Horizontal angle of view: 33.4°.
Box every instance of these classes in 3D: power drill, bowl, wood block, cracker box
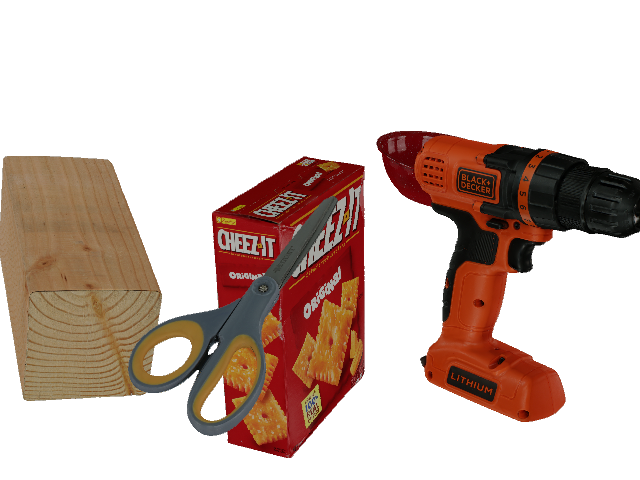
[{"bbox_3d":[0.141,0.027,0.747,0.057,0.188,0.185,-11,21,-41],"label":"power drill"},{"bbox_3d":[0.142,-0.080,1.280,0.162,0.055,0.162,8,24,-4],"label":"bowl"},{"bbox_3d":[-0.189,0.021,0.810,0.090,0.091,0.206,1,29,-22],"label":"wood block"},{"bbox_3d":[-0.019,0.053,0.927,0.072,0.214,0.164,10,24,24],"label":"cracker box"}]

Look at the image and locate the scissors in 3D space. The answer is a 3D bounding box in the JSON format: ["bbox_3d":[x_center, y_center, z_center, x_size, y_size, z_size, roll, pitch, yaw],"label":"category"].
[{"bbox_3d":[-0.058,0.037,0.700,0.096,0.201,0.016,9,-40,11],"label":"scissors"}]
